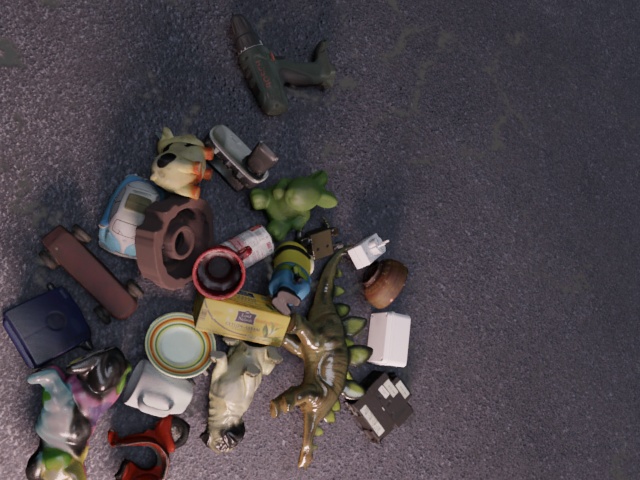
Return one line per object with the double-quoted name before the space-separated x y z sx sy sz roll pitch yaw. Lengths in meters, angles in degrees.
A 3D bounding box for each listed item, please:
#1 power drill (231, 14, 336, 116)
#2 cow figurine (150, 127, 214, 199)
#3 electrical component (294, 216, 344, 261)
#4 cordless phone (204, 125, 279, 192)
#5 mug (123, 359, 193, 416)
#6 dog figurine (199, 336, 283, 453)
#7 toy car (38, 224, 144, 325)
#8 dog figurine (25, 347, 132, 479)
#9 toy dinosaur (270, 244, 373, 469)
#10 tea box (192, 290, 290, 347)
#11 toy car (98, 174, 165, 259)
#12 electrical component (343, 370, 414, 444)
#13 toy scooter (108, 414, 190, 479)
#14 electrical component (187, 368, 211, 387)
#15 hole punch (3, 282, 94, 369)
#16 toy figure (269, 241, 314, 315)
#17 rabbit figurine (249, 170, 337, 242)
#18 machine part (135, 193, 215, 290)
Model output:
"power drill" -0.076 -0.399 1.192 0.207 0.086 0.232 -14 87 -29
"cow figurine" -0.268 -0.150 1.017 0.127 0.195 0.085 11 117 -5
"electrical component" -0.003 -0.002 1.166 0.102 0.045 0.078 -25 119 -23
"cordless phone" -0.154 -0.176 1.056 0.146 0.184 0.089 47 70 -9
"mug" -0.282 0.272 0.957 0.107 0.110 0.080 26 97 -25
"dog figurine" -0.154 0.288 1.030 0.172 0.121 0.190 -20 128 -59
"toy car" -0.412 0.061 0.969 0.089 0.053 0.202 -44 102 -13
"dog figurine" -0.398 0.306 0.901 0.191 0.108 0.219 -14 90 -28
"toy dinosaur" 0.005 0.215 1.097 0.198 0.105 0.471 16 69 -28
"tea box" -0.153 0.141 1.032 0.169 0.098 0.068 15 101 -21
"toy car" -0.340 -0.049 0.995 0.109 0.103 0.161 21 74 -20
"electrical component" 0.132 0.347 1.147 0.134 0.058 0.115 -37 97 -25
"toy scooter" -0.314 0.391 0.935 0.135 0.075 0.184 19 69 -19
"electrical component" -0.254 0.231 1.021 0.063 0.021 0.094 -38 96 -25
"hole punch" -0.462 0.147 0.913 0.116 0.092 0.142 -32 90 -29
"toy figure" -0.058 0.068 1.065 0.089 0.082 0.180 63 19 -21
"rabbit figurine" -0.042 -0.076 1.091 0.159 0.170 0.121 -20 89 -25
"machine part" -0.265 0.002 0.990 0.056 0.179 0.179 10 70 24
